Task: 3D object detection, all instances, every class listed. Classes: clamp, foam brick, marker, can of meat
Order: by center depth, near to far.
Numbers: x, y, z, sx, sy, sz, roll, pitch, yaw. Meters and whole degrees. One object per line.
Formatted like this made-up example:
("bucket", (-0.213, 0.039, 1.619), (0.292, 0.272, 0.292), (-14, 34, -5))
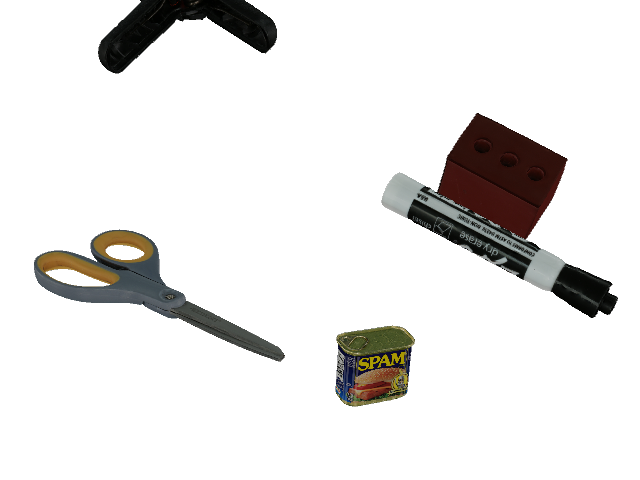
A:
("marker", (0.085, 0.002, 0.510), (0.121, 0.020, 0.020), (29, 10, 18))
("clamp", (-0.086, -0.176, 0.768), (0.120, 0.039, 0.171), (2, 44, 3))
("foam brick", (0.134, -0.046, 0.794), (0.078, 0.053, 0.051), (29, -31, 12))
("can of meat", (0.071, 0.168, 1.421), (0.102, 0.084, 0.057), (-7, 25, -21))

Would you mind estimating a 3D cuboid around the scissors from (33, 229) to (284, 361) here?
("scissors", (-0.101, 0.032, 0.739), (0.202, 0.016, 0.096), (13, 31, 17))
